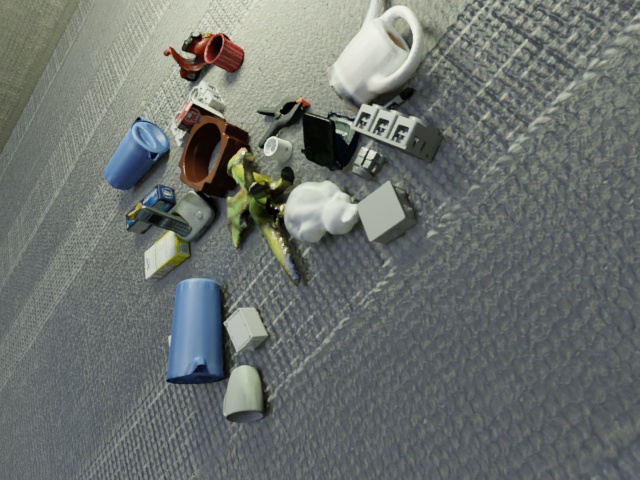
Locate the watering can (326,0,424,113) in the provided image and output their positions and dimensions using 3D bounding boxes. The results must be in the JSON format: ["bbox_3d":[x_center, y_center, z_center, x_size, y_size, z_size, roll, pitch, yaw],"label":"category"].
[{"bbox_3d":[0.108,-0.408,1.091,0.221,0.103,0.356,-41,40,27],"label":"watering can"}]

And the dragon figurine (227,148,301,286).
[{"bbox_3d":[-0.153,-0.056,1.241,0.239,0.122,0.416,-38,59,51],"label":"dragon figurine"}]

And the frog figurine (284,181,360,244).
[{"bbox_3d":[0.003,-0.053,1.060,0.138,0.121,0.160,-56,32,-11],"label":"frog figurine"}]
